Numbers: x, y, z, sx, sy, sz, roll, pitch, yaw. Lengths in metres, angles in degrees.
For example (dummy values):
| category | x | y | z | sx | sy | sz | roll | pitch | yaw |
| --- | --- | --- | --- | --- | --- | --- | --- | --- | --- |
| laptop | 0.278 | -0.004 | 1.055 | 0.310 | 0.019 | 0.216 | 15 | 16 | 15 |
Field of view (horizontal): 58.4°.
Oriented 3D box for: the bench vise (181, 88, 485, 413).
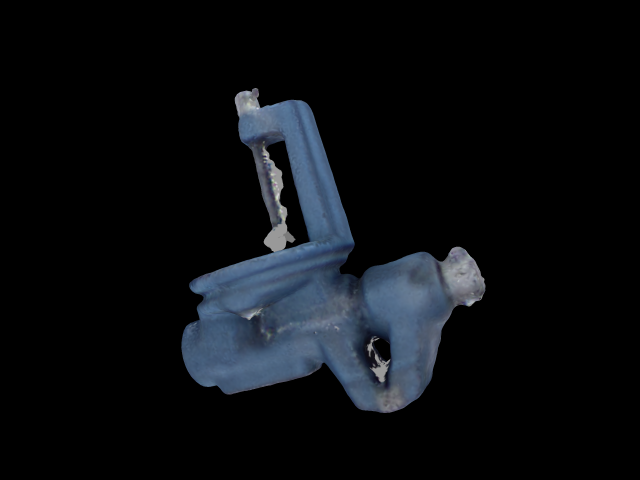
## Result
| category | x | y | z | sx | sy | sz | roll | pitch | yaw |
| --- | --- | --- | --- | --- | --- | --- | --- | --- | --- |
| bench vise | 0.004 | 0.001 | 0.412 | 0.207 | 0.220 | 0.121 | 0 | 0 | -1 |
